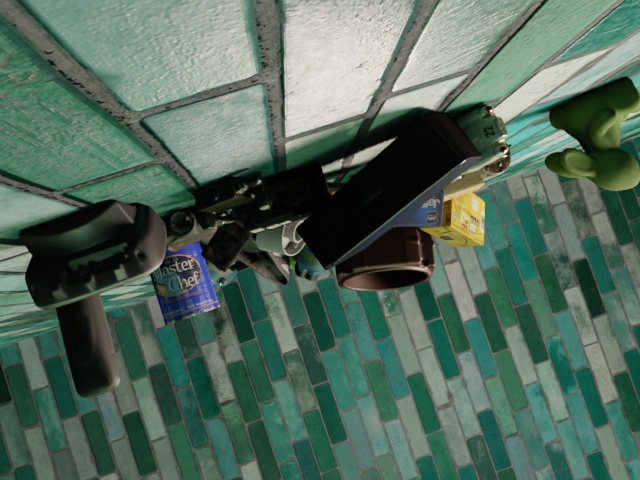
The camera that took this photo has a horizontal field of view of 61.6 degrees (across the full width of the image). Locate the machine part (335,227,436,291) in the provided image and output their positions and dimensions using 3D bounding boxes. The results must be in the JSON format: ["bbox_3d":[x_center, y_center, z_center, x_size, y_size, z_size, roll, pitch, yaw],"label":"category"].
[{"bbox_3d":[0.131,0.045,1.109,0.201,0.087,0.201,-5,160,3],"label":"machine part"}]

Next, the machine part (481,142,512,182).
[{"bbox_3d":[0.285,-0.140,1.036,0.079,0.079,0.243,-18,176,-20],"label":"machine part"}]

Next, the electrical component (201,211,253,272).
[{"bbox_3d":[-0.133,-0.007,0.813,0.075,0.048,0.119,-53,-173,9],"label":"electrical component"}]

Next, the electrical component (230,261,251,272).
[{"bbox_3d":[-0.141,0.046,1.123,0.094,0.021,0.063,-21,177,37],"label":"electrical component"}]

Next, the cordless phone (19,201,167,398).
[{"bbox_3d":[-0.222,0.062,0.565,0.147,0.184,0.088,-18,173,2],"label":"cordless phone"}]

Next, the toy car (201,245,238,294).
[{"bbox_3d":[-0.221,0.047,1.181,0.103,0.109,0.161,-40,176,28],"label":"toy car"}]

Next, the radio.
[{"bbox_3d":[0.088,-0.061,0.681,0.229,0.073,0.131,-39,173,31],"label":"radio"}]

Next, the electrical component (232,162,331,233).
[{"bbox_3d":[-0.051,-0.053,0.731,0.134,0.058,0.115,-19,175,2],"label":"electrical component"}]

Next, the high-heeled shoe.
[{"bbox_3d":[-0.132,0.032,0.961,0.086,0.145,0.248,-21,178,24],"label":"high-heeled shoe"}]

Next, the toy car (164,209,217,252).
[{"bbox_3d":[-0.236,0.005,0.740,0.202,0.053,0.089,-20,180,7],"label":"toy car"}]

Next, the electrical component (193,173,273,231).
[{"bbox_3d":[-0.104,-0.046,0.641,0.102,0.045,0.078,-19,179,10],"label":"electrical component"}]

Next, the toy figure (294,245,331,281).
[{"bbox_3d":[0.002,-0.002,1.011,0.082,0.180,0.089,5,-150,-27],"label":"toy figure"}]

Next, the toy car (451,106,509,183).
[{"bbox_3d":[0.195,-0.125,0.754,0.056,0.073,0.202,-18,178,-15],"label":"toy car"}]

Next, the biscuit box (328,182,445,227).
[{"bbox_3d":[0.090,-0.055,0.840,0.203,0.062,0.059,0,-169,-13],"label":"biscuit box"}]

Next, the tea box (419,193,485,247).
[{"bbox_3d":[0.261,-0.050,1.052,0.068,0.098,0.169,-4,163,37],"label":"tea box"}]

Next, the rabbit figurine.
[{"bbox_3d":[0.467,-0.159,0.895,0.159,0.170,0.121,-20,177,4],"label":"rabbit figurine"}]
